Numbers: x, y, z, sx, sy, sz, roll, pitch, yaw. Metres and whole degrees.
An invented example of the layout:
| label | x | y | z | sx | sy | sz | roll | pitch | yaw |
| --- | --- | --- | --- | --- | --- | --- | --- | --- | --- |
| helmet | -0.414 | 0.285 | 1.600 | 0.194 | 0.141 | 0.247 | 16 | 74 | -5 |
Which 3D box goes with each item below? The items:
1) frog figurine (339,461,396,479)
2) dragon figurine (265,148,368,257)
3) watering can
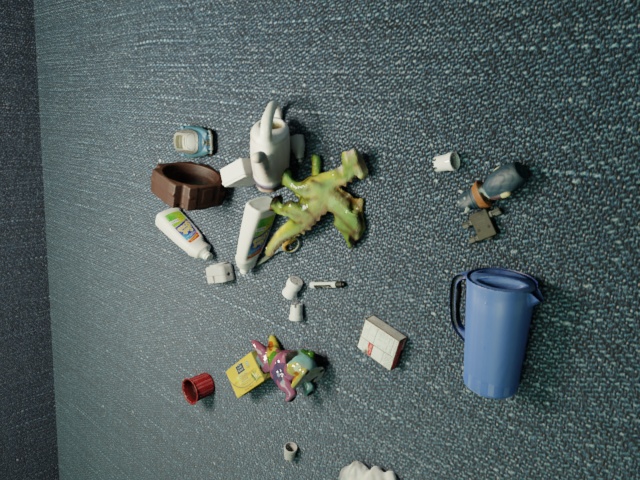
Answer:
| label | x | y | z | sx | sy | sz | roll | pitch | yaw |
| --- | --- | --- | --- | --- | --- | --- | --- | --- | --- |
| frog figurine | 0.126 | 0.640 | 1.343 | 0.159 | 0.121 | 0.140 | -36 | 59 | 3 |
| dragon figurine | 0.004 | -0.067 | 1.328 | 0.245 | 0.123 | 0.402 | 35 | 121 | 24 |
| watering can | -0.135 | -0.218 | 1.325 | 0.104 | 0.356 | 0.219 | 4 | 128 | 3 |
